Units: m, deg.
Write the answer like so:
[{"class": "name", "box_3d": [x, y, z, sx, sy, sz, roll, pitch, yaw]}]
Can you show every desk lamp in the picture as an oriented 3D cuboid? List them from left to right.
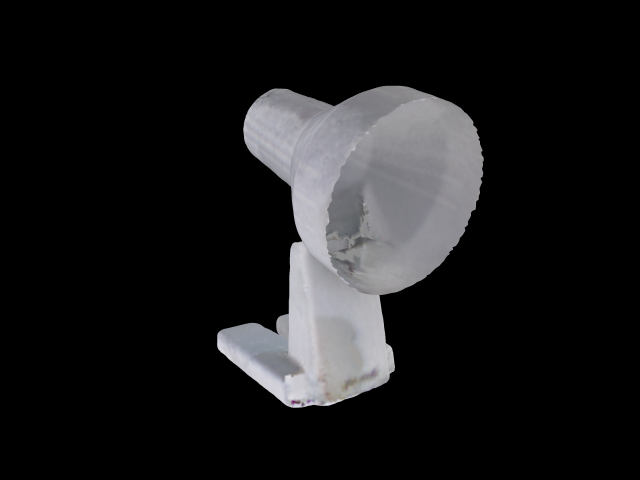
[{"class": "desk lamp", "box_3d": [0.004, 0.001, 0.400, 0.118, 0.213, 0.202, -8, 14, -35]}]
